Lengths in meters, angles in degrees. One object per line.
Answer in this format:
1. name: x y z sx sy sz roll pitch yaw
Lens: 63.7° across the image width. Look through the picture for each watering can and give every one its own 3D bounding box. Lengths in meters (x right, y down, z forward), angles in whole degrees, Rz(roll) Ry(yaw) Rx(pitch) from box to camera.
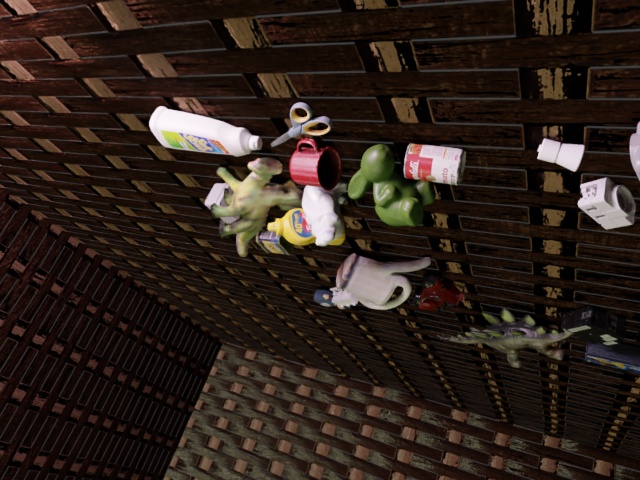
1. watering can: 0.172 0.104 1.518 0.224 0.106 0.340 23 143 -2

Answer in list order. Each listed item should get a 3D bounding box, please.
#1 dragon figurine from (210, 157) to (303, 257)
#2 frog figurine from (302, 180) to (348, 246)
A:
1. dragon figurine: -0.141 -0.077 1.339 0.243 0.125 0.401 0 145 8
2. frog figurine: 0.004 -0.061 1.210 0.122 0.162 0.135 27 155 -11
